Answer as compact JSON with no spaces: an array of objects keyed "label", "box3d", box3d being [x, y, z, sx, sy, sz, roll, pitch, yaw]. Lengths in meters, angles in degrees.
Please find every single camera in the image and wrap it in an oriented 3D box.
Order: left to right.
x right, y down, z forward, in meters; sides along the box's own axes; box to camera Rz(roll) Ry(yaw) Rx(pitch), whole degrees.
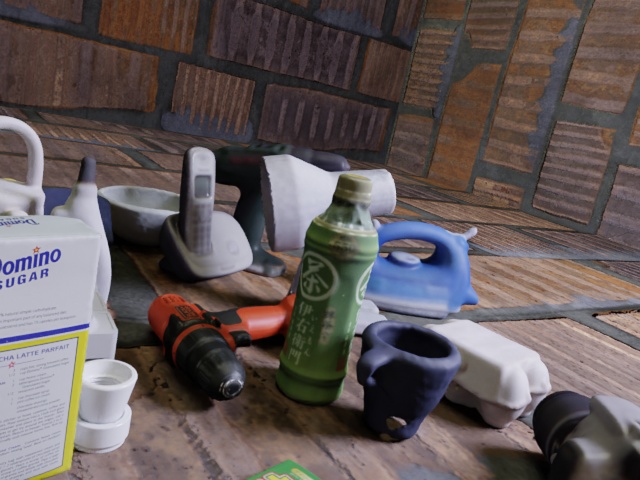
[{"label":"camera","box3d":[0.252,0.181,0.486,0.143,0.101,0.137,12,14,-4]}]

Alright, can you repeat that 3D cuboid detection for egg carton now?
[{"label":"egg carton","box3d":[0.172,0.142,0.638,0.108,0.069,0.149,-2,20,-46]}]

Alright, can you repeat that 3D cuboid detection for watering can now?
[{"label":"watering can","box3d":[-0.364,-0.042,0.630,0.172,0.194,0.101,16,14,16]}]

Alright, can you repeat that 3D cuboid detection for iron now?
[{"label":"iron","box3d":[0.124,0.031,0.893,0.259,0.141,0.118,9,14,-15]}]

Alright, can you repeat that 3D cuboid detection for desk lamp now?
[{"label":"desk lamp","box3d":[0.007,0.003,0.746,0.203,0.213,0.117,9,14,-16]}]

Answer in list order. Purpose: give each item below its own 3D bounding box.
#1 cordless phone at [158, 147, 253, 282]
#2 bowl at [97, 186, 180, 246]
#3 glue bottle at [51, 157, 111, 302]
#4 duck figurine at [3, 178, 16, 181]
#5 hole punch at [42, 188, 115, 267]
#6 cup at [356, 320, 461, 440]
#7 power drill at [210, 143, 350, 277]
[{"label":"cordless phone","box3d":[-0.155,-0.039,0.830,0.094,0.185,0.148,19,15,25]},{"label":"bowl","box3d":[-0.279,-0.034,0.930,0.167,0.075,0.167,12,14,-3]},{"label":"glue bottle","box3d":[-0.262,-0.005,0.621,0.078,0.173,0.037,6,15,-24]},{"label":"duck figurine","box3d":[-0.442,-0.045,0.805,0.104,0.086,0.078,24,18,40]},{"label":"hole punch","box3d":[-0.332,-0.015,0.769,0.109,0.091,0.100,5,16,-30]},{"label":"cup","box3d":[0.066,0.134,0.519,0.091,0.095,0.118,23,17,38]},{"label":"power drill","box3d":[-0.081,-0.054,0.908,0.229,0.208,0.076,15,14,10]}]
